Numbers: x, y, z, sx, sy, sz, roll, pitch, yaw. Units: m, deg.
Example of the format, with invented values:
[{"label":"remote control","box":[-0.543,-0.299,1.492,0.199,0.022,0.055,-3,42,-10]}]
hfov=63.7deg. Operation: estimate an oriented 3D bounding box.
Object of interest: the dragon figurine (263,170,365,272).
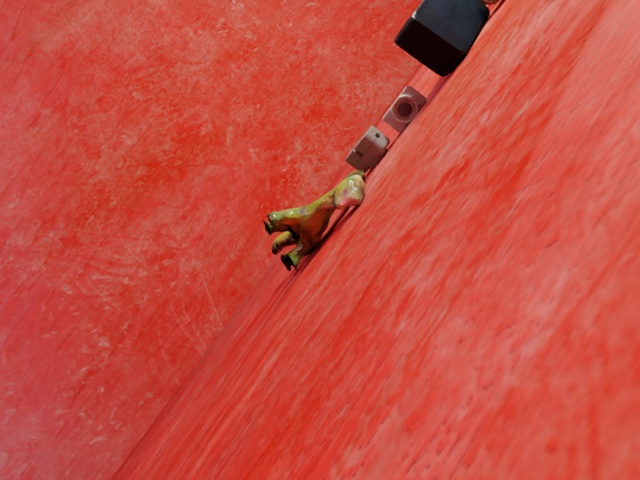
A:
[{"label":"dragon figurine","box":[0.003,-0.054,1.066,0.244,0.122,0.409,-36,4,-10]}]
